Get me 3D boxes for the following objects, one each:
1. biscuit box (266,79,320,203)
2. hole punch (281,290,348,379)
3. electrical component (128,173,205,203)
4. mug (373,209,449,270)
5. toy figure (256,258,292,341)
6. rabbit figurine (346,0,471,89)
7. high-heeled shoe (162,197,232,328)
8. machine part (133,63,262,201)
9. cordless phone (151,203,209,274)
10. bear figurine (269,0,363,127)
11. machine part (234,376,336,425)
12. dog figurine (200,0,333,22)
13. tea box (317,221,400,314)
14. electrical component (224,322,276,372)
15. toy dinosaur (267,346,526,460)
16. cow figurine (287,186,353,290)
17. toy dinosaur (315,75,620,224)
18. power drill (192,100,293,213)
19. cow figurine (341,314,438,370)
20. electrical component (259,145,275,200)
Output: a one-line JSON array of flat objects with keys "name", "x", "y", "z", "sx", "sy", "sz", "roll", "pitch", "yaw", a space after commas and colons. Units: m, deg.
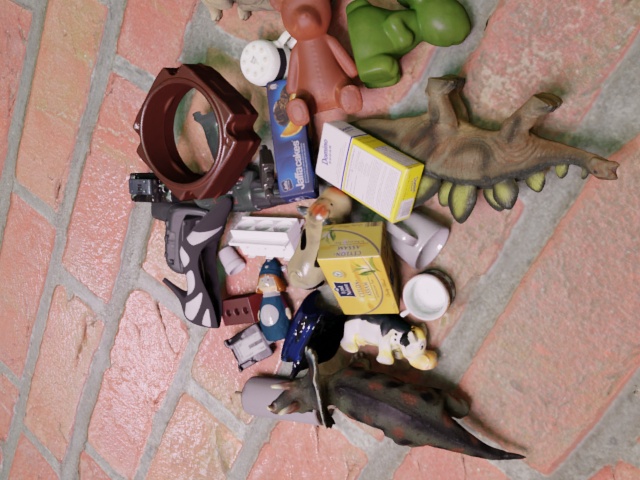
[{"name": "biscuit box", "x": -0.044, "y": -0.166, "z": 0.905, "sx": 0.063, "sy": 0.059, "sz": 0.202, "roll": -9, "pitch": 83, "yaw": 11}, {"name": "hole punch", "x": -0.021, "y": 0.160, "z": 0.957, "sx": 0.092, "sy": 0.116, "sz": 0.142, "roll": 39, "pitch": 116, "yaw": 27}, {"name": "electrical component", "x": -0.304, "y": -0.104, "z": 1.054, "sx": 0.115, "sy": 0.134, "sz": 0.058, "roll": 2, "pitch": 98, "yaw": 28}, {"name": "mug", "x": 0.130, "y": -0.014, "z": 0.843, "sx": 0.107, "sy": 0.109, "sz": 0.080, "roll": 39, "pitch": 112, "yaw": 30}, {"name": "toy figure", "x": -0.088, "y": 0.110, "z": 1.010, "sx": 0.064, "sy": 0.058, "sz": 0.154, "roll": -7, "pitch": 88, "yaw": -10}, {"name": "rabbit figurine", "x": 0.132, "y": -0.315, "z": 0.797, "sx": 0.170, "sy": 0.121, "sz": 0.159, "roll": -12, "pitch": 87, "yaw": 13}, {"name": "high-heeled shoe", "x": -0.194, "y": 0.051, "z": 1.001, "sx": 0.145, "sy": 0.086, "sz": 0.248, "roll": 38, "pitch": 110, "yaw": -2}, {"name": "machine part", "x": -0.218, "y": -0.185, "z": 0.932, "sx": 0.201, "sy": 0.087, "sz": 0.201, "roll": 46, "pitch": 120, "yaw": 12}, {"name": "cordless phone", "x": -0.300, "y": -0.012, "z": 1.113, "sx": 0.184, "sy": 0.089, "sz": 0.146, "roll": 18, "pitch": 109, "yaw": 38}, {"name": "bear figurine", "x": -0.007, "y": -0.288, "z": 0.807, "sx": 0.120, "sy": 0.132, "sz": 0.195, "roll": -9, "pitch": 118, "yaw": 8}, {"name": "machine part", "x": -0.062, "y": 0.304, "z": 1.023, "sx": 0.243, "sy": 0.079, "sz": 0.079, "roll": -2, "pitch": 98, "yaw": 31}, {"name": "dog figurine", "x": -0.091, "y": -0.412, "z": 0.859, "sx": 0.191, "sy": 0.172, "sz": 0.121, "roll": 17, "pitch": 118, "yaw": 34}, {"name": "tea box", "x": 0.066, "y": 0.048, "z": 0.840, "sx": 0.098, "sy": 0.169, "sz": 0.068, "roll": -5, "pitch": 53, "yaw": 18}, {"name": "electrical component", "x": -0.121, "y": 0.198, "z": 1.050, "sx": 0.119, "sy": 0.048, "sz": 0.075, "roll": -32, "pitch": 85, "yaw": -10}, {"name": "toy dinosaur", "x": 0.109, "y": 0.263, "z": 0.843, "sx": 0.405, "sy": 0.192, "sz": 0.131, "roll": 10, "pitch": 87, "yaw": 26}, {"name": "cow figurine", "x": -0.002, "y": -0.003, "z": 0.904, "sx": 0.086, "sy": 0.127, "sz": 0.194, "roll": 31, "pitch": 115, "yaw": 18}, {"name": "toy dinosaur", "x": 0.182, "y": -0.138, "z": 0.789, "sx": 0.472, "sy": 0.105, "sz": 0.198, "roll": 23, "pitch": 115, "yaw": 36}, {"name": "power drill", "x": -0.147, "y": -0.152, "z": 0.995, "sx": 0.232, "sy": 0.086, "sz": 0.207, "roll": -10, "pitch": 101, "yaw": 31}, {"name": "cow figurine", "x": 0.120, "y": 0.155, "z": 0.901, "sx": 0.168, "sy": 0.068, "sz": 0.098, "roll": 12, "pitch": 99, "yaw": 27}, {"name": "electrical component", "x": -0.090, "y": -0.116, "z": 0.905, "sx": 0.063, "sy": 0.021, "sz": 0.094, "roll": 97, "pitch": 163, "yaw": -47}]
